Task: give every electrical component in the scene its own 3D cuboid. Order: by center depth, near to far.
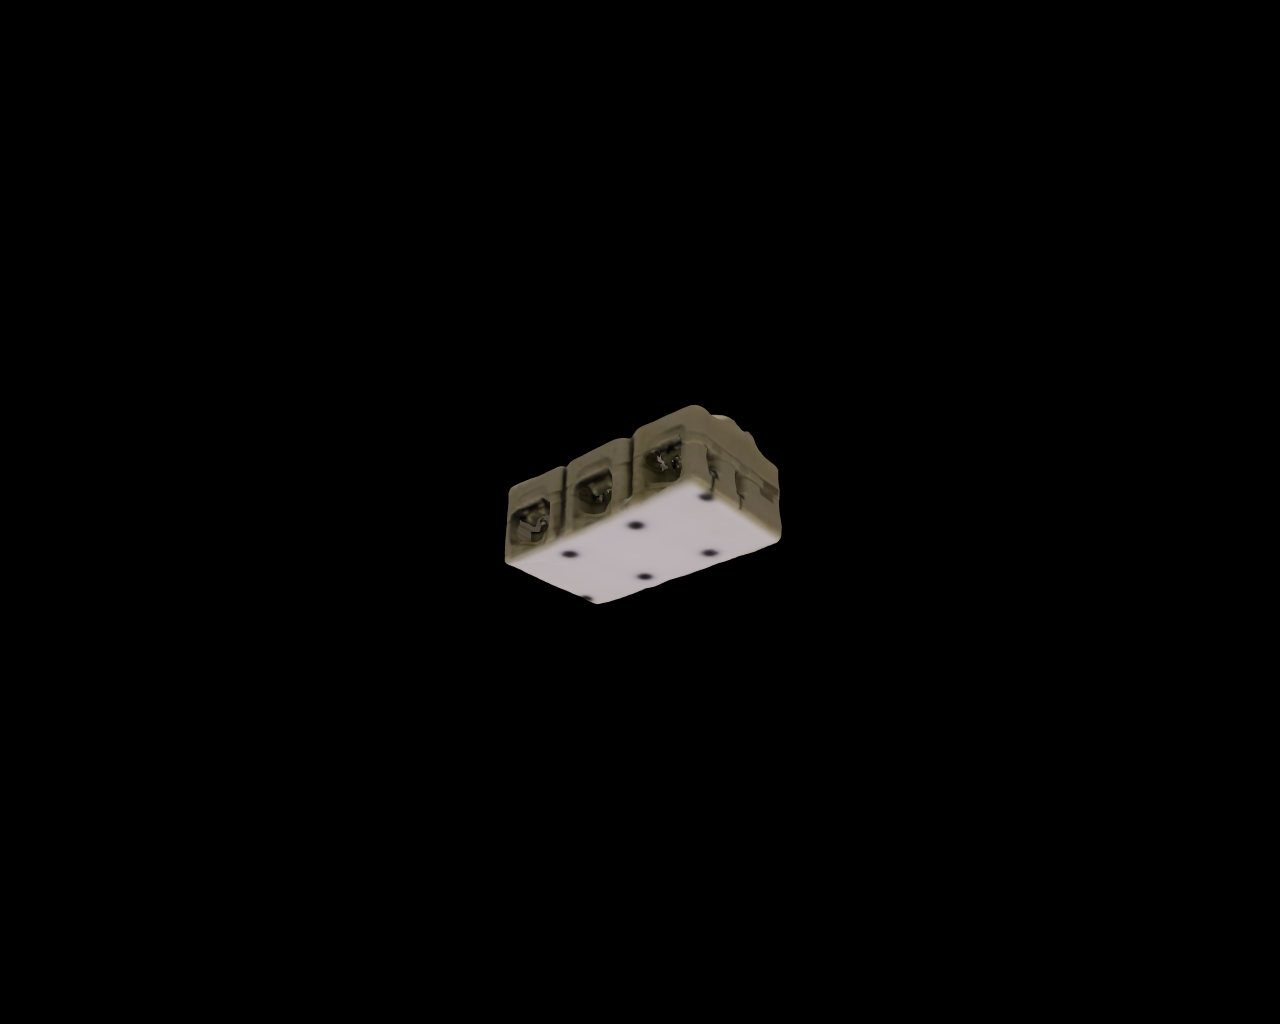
[{"bbox_3d":[0.001,-0.003,0.650,0.150,0.062,0.089,-22,-36,34],"label":"electrical component"}]
